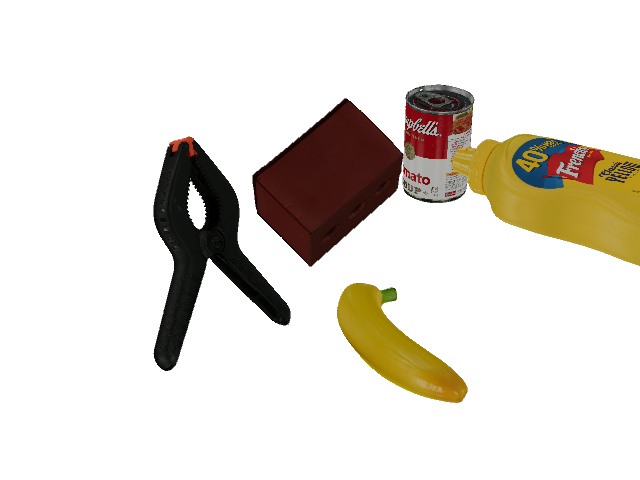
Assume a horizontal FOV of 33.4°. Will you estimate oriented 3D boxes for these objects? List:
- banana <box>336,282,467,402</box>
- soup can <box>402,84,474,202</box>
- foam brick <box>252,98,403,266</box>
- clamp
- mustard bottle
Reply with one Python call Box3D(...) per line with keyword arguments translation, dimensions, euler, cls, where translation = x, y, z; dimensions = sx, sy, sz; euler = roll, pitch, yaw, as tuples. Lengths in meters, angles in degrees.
Box3D(translation=(0.054, 0.073, 0.851), dimensions=(0.069, 0.037, 0.198), euler=(-5, 23, -11), cls="banana")
Box3D(translation=(0.118, -0.098, 1.080), dimensions=(0.068, 0.102, 0.068), euler=(0, 31, 0), cls="soup can")
Box3D(translation=(0.005, -0.034, 0.639), dimensions=(0.078, 0.051, 0.053), euler=(-42, -17, -16), cls="foam brick")
Box3D(translation=(-0.102, 0.007, 1.015), dimensions=(0.036, 0.210, 0.164), euler=(-8, 0, 44), cls="clamp")
Box3D(translation=(0.178, -0.034, 0.747), dimensions=(0.192, 0.058, 0.096), euler=(19, 37, 34), cls="mustard bottle")
